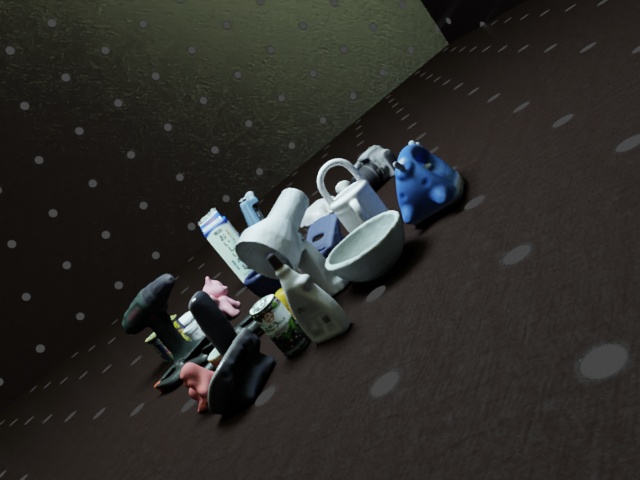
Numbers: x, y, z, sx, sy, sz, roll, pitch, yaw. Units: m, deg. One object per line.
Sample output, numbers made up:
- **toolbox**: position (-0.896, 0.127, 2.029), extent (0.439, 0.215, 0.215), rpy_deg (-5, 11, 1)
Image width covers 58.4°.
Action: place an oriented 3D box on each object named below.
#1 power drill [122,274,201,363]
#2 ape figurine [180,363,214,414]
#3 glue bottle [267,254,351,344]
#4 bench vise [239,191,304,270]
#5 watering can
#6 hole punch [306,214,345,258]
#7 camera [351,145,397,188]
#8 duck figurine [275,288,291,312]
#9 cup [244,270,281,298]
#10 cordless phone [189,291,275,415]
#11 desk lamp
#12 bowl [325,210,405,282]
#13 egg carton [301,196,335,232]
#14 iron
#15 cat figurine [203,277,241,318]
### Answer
- **power drill**: position (-0.375, 0.202, 1.406), extent (0.229, 0.208, 0.076), rpy_deg (-30, 15, 31)
- **ape figurine**: position (-0.216, 0.261, 1.036), extent (0.076, 0.092, 0.077), rpy_deg (-41, 13, -11)
- **glue bottle**: position (-0.028, 0.090, 0.933), extent (0.078, 0.173, 0.037), rpy_deg (-29, 16, 34)
- **bench vise**: position (-0.146, -0.017, 1.520), extent (0.121, 0.220, 0.207), rpy_deg (-32, 14, 24)
- **watering can**: position (0.067, -0.088, 1.244), extent (0.101, 0.194, 0.172), rpy_deg (-42, 14, -16)
- **hole punch**: position (0.012, 0.005, 1.305), extent (0.108, 0.091, 0.101), rpy_deg (-25, 18, 44)
- **camera**: position (0.138, -0.197, 1.639), extent (0.137, 0.101, 0.143), rpy_deg (-44, 14, -25)
- **duck figurine**: position (-0.045, 0.124, 1.060), extent (0.104, 0.086, 0.078), rpy_deg (-23, 20, 48)
- **cup**: position (-0.103, 0.099, 1.281), extent (0.092, 0.095, 0.117), rpy_deg (-47, 16, -33)
- **cordless phone**: position (-0.177, 0.187, 0.973), extent (0.094, 0.185, 0.148), rpy_deg (-32, 14, 25)
- **desk lamp**: position (-0.036, 0.017, 1.119), extent (0.117, 0.214, 0.203), rpy_deg (-22, 21, 50)
- **bowl**: position (0.095, 0.024, 1.048), extent (0.167, 0.075, 0.167), rpy_deg (-36, 13, 10)
- **egg carton**: position (0.006, -0.069, 1.626), extent (0.107, 0.069, 0.150), rpy_deg (-43, 14, -21)
- **iron**: position (0.206, -0.138, 1.158), extent (0.118, 0.141, 0.258), rpy_deg (-31, 15, 27)
- **cat figurine**: position (-0.269, 0.151, 1.499), extent (0.067, 0.118, 0.127), rpy_deg (-38, 13, 0)
